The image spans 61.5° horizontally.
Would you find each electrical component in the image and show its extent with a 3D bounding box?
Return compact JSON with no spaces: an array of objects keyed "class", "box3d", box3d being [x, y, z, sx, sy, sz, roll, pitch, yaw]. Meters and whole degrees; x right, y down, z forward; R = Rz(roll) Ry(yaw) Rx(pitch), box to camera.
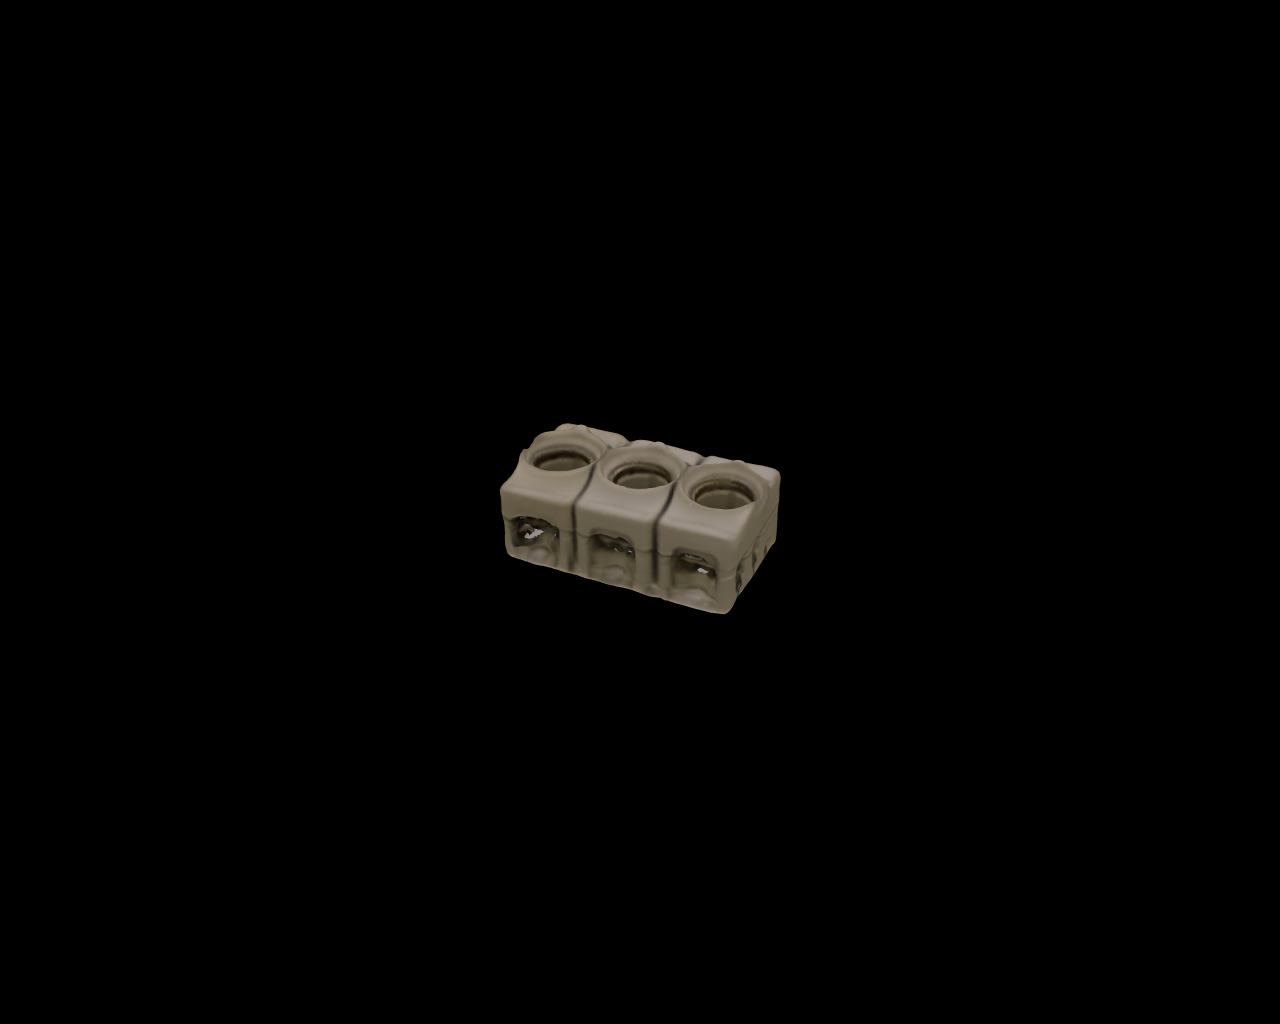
[{"class":"electrical component","box3d":[0.001,-0.003,0.650,0.150,0.061,0.090,14,36,20]}]
